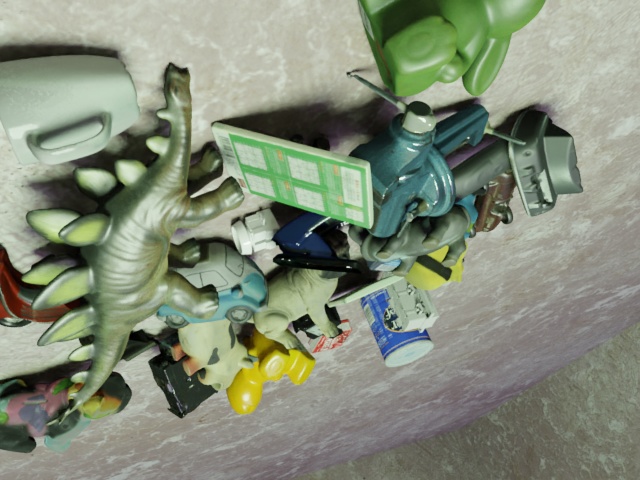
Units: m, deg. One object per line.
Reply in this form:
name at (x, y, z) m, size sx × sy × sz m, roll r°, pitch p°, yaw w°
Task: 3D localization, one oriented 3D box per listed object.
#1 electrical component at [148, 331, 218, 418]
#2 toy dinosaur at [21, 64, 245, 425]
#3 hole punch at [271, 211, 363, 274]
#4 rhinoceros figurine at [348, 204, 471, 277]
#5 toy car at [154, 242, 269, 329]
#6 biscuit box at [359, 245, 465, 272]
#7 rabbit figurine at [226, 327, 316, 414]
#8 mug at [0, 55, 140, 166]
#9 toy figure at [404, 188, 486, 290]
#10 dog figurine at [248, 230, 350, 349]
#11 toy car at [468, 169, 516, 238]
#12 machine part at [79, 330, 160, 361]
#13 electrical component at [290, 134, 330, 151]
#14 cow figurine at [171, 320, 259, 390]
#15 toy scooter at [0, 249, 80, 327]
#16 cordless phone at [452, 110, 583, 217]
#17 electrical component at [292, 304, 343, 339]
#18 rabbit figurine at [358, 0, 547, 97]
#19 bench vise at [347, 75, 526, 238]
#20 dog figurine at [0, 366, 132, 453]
electrical component at (-0.225, 0.218, 0.925) m, size 0.115 × 0.058 × 0.134 m, roll -34°, pitch 119°, yaw -40°
toy dinosaur at (-0.215, 0.037, 0.595) m, size 0.198 × 0.105 × 0.470 m, roll -3°, pitch 125°, yaw -36°
hole punch at (-0.001, -0.002, 0.716) m, size 0.116 × 0.092 × 0.142 m, roll 1°, pitch 177°, yaw 7°
rhinoceros figurine at (0.120, -0.012, 0.771) m, size 0.190 × 0.112 × 0.073 m, roll -8°, pitch 147°, yaw 43°
toy car at (-0.156, 0.054, 0.751) m, size 0.162 × 0.109 × 0.102 m, roll -7°, pitch 125°, yaw -5°
biscuit box at (0.161, 0.020, 0.927) m, size 0.202 × 0.063 × 0.059 m, roll 9°, pitch 138°, yaw -41°
rabbit figurine at (-0.122, 0.233, 0.986) m, size 0.121 × 0.163 × 0.173 m, roll 14°, pitch 111°, yaw -56°
mug at (-0.205, -0.109, 0.445) m, size 0.107 × 0.110 × 0.080 m, roll -23°, pitch 139°, yaw -22°
toy figure at (0.184, -0.010, 0.825) m, size 0.089 × 0.082 × 0.180 m, roll 14°, pitch 105°, yaw -21°
dog figurine at (-0.041, 0.064, 0.851) m, size 0.172 × 0.121 × 0.190 m, roll -14°, pitch 134°, yaw -17°
toy car at (0.291, -0.063, 0.892) m, size 0.089 × 0.053 × 0.202 m, roll -22°, pitch 149°, yaw -7°
machine part at (-0.329, 0.166, 0.866) m, size 0.084 × 0.039 × 0.138 m, roll -22°, pitch 152°, yaw 10°
electrical component at (-0.012, -0.083, 0.665) m, size 0.078 × 0.045 × 0.102 m, roll -5°, pitch 146°, yaw -30°
cow figurine at (-0.171, 0.160, 0.867) m, size 0.127 × 0.086 × 0.194 m, roll -20°, pitch 124°, yaw -31°
toy scooter at (-0.328, 0.049, 0.645) m, size 0.184 × 0.075 × 0.135 m, roll -14°, pitch 148°, yaw -5°
cordless phone at (0.263, -0.080, 0.763) m, size 0.184 × 0.089 × 0.146 m, roll -31°, pitch 129°, yaw 4°
electrical component at (0.002, 0.159, 1.060) m, size 0.075 × 0.048 × 0.119 m, roll -34°, pitch 148°, yaw 20°
rabbit figurine at (0.136, -0.199, 0.500) m, size 0.170 × 0.121 × 0.159 m, roll -23°, pitch 157°, yaw 7°
bench vise at (0.131, -0.108, 0.657) m, size 0.240 × 0.129 × 0.223 m, roll -33°, pitch 146°, yaw -23°
dog figurine at (-0.417, 0.257, 0.856) m, size 0.191 × 0.108 × 0.219 m, roll 20°, pitch 137°, yaw -38°
